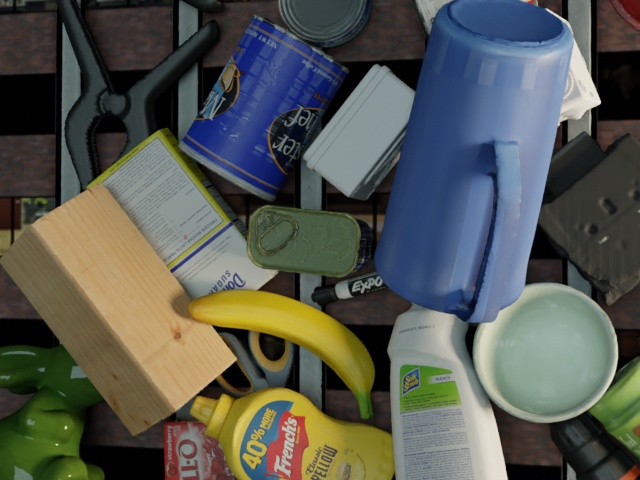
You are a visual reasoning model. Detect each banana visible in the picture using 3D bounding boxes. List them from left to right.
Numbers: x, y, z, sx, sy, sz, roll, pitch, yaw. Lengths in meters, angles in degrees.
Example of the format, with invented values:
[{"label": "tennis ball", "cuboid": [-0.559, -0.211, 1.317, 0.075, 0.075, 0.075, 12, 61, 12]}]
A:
[{"label": "banana", "cuboid": [-0.023, 0.088, 0.981, 0.197, 0.069, 0.037, 30, 136, -5]}]

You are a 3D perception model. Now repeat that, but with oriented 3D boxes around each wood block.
[{"label": "wood block", "cuboid": [-0.186, 0.064, 0.980, 0.206, 0.090, 0.090, 53, 138, -1]}]

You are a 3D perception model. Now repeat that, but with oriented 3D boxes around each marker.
[{"label": "marker", "cuboid": [0.046, 0.040, 0.985, 0.121, 0.020, 0.020, -16, 85, 26]}]

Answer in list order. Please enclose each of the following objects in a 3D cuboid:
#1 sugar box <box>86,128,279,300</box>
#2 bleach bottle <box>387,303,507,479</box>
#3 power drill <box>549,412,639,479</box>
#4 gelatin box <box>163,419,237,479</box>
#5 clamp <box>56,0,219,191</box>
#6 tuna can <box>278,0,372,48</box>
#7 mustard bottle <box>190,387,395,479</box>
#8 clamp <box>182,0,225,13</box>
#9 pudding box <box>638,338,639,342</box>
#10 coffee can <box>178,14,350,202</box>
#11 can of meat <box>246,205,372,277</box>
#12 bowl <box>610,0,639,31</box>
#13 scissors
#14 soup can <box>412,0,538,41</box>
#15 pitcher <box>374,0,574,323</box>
[{"label": "sugar box", "cuboid": [-0.129, -0.010, 1.013, 0.093, 0.048, 0.176, -37, 94, 10]}, {"label": "bleach bottle", "cuboid": [0.113, 0.157, 0.936, 0.103, 0.068, 0.251, -11, 70, 20]}, {"label": "power drill", "cuboid": [0.212, 0.265, 0.936, 0.188, 0.057, 0.184, -39, 78, 10]}, {"label": "gelatin box", "cuboid": [-0.111, 0.218, 1.024, 0.073, 0.030, 0.089, -1, 88, 13]}, {"label": "clamp", "cuboid": [-0.206, -0.141, 1.048, 0.164, 0.036, 0.210, 21, 96, 6]}, {"label": "tuna can", "cuboid": [0.005, -0.225, 1.004, 0.086, 0.033, 0.086, 0, 89, 13]}, {"label": "mustard bottle", "cuboid": [-0.028, 0.189, 0.975, 0.191, 0.058, 0.096, 23, 85, 2]}, {"label": "clamp", "cuboid": [-0.168, -0.269, 1.043, 0.172, 0.039, 0.120, -10, 82, 15]}, {"label": "pudding box", "cuboid": [0.347, 0.093, 0.919, 0.113, 0.039, 0.090, 44, 99, 12]}, {"label": "coffee can", "cuboid": [-0.051, -0.120, 0.980, 0.103, 0.102, 0.140, 32, 95, 11]}, {"label": "can of meat", "cuboid": [-0.007, 0.001, 0.977, 0.102, 0.084, 0.057, 6, 91, 13]}, {"label": "bowl", "cuboid": [0.325, -0.253, 0.922, 0.162, 0.055, 0.162, 0, 89, 13]}, {"label": "scissors", "cuboid": [-0.028, 0.155, 1.014, 0.096, 0.016, 0.202, -45, 81, 8]}, {"label": "soup can", "cuboid": [0.136, -0.222, 0.958, 0.102, 0.068, 0.068, -20, 85, 13]}, {"label": "pitcher", "cuboid": [0.128, -0.062, 0.863, 0.149, 0.144, 0.243, 29, 130, 28]}]
